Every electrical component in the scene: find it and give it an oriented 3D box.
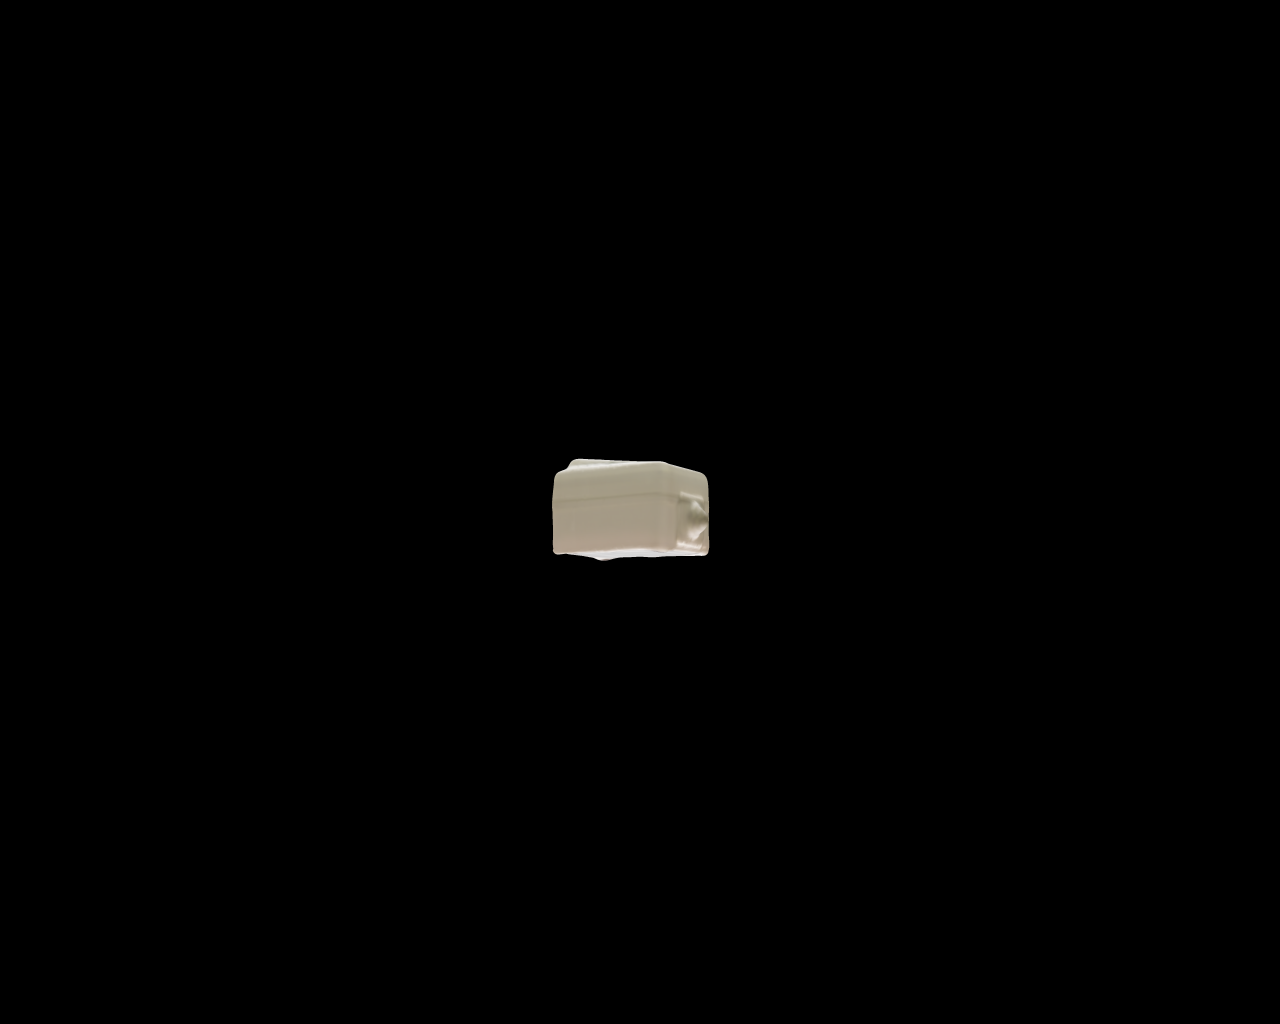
[{"bbox_3d":[0.001,-0.003,0.650,0.096,0.061,0.062,-4,-7,29],"label":"electrical component"}]
